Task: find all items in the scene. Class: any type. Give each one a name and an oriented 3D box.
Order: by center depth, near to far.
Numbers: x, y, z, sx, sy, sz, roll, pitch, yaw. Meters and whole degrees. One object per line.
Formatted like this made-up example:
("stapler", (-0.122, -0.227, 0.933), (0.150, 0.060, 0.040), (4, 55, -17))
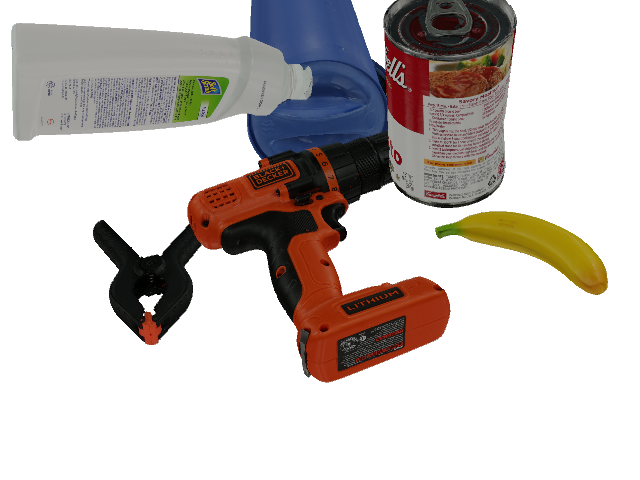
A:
("soup can", (0.070, -0.077, 0.579), (0.068, 0.102, 0.068), (-3, 43, 3))
("power drill", (0.016, 0.003, 0.773), (0.184, 0.057, 0.188), (-21, 47, -14))
("bleach bottle", (-0.133, -0.132, 0.910), (0.250, 0.068, 0.103), (-1, -32, -16))
("banana", (0.205, 0.007, 1.026), (0.069, 0.037, 0.198), (-39, 37, -27))
("clamp", (-0.174, 0.030, 1.037), (0.120, 0.039, 0.171), (-4, 38, 7))
("pitcher", (-0.002, -0.178, 1.074), (0.145, 0.149, 0.243), (-18, 40, 9))
